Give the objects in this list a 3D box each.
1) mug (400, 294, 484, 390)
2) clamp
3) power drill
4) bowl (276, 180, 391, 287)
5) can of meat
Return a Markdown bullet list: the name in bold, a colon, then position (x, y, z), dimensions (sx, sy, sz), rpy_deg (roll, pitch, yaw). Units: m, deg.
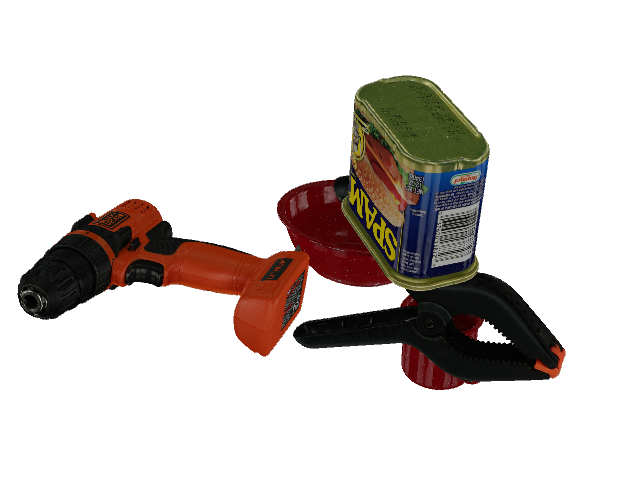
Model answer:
- **mug**: position (0.141, 0.117, 1.183), dimensions (0.093, 0.081, 0.117), rpy_deg (-23, 39, -34)
- **clamp**: position (0.083, 0.044, 0.800), dimensions (0.210, 0.165, 0.036), rpy_deg (17, 38, 14)
- **power drill**: position (-0.114, 0.029, 0.819), dimensions (0.188, 0.057, 0.184), rpy_deg (16, 26, 12)
- **bowl**: position (0.037, -0.001, 1.007), dimensions (0.162, 0.055, 0.162), rpy_deg (5, 26, -2)
- **can of meat**: position (0.054, -0.036, 0.616), dimensions (0.057, 0.084, 0.102), rpy_deg (-11, 39, -18)
